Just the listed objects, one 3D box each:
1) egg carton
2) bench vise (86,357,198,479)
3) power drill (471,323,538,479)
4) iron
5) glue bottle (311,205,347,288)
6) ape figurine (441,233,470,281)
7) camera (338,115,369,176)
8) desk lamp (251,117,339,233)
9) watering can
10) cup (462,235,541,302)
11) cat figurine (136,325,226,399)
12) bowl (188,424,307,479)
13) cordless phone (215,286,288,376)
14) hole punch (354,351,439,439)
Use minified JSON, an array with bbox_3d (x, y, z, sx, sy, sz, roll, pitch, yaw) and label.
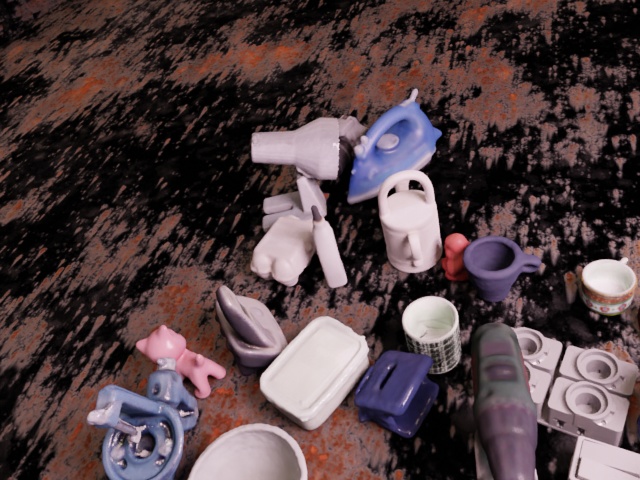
[{"bbox_3d":[-0.058,0.018,1.092,0.107,0.069,0.150,12,51,28],"label":"egg carton"},{"bbox_3d":[-0.260,0.249,0.810,0.121,0.220,0.207,-20,43,-2],"label":"bench vise"},{"bbox_3d":[0.221,0.226,0.685,0.075,0.209,0.229,-6,44,13],"label":"power drill"},{"bbox_3d":[0.137,-0.199,1.197,0.259,0.142,0.118,-41,48,-23],"label":"iron"},{"bbox_3d":[0.009,0.004,1.008,0.037,0.173,0.078,-16,43,2],"label":"glue bottle"},{"bbox_3d":[0.234,0.024,0.974,0.076,0.092,0.078,13,51,29],"label":"ape figurine"},{"bbox_3d":[0.029,-0.208,1.272,0.142,0.101,0.137,16,52,31],"label":"camera"},{"bbox_3d":[-0.043,-0.133,1.135,0.203,0.214,0.118,-12,43,7],"label":"desk lamp"},{"bbox_3d":[0.151,-0.047,0.998,0.101,0.194,0.172,-26,44,-9],"label":"watering can"},{"bbox_3d":[0.292,0.055,0.921,0.117,0.095,0.092,1,46,19],"label":"cup"},{"bbox_3d":[-0.232,0.188,0.938,0.127,0.118,0.067,14,51,29],"label":"cat figurine"},{"bbox_3d":[-0.090,0.339,0.768,0.167,0.075,0.167,-9,44,9],"label":"bowl"},{"bbox_3d":[-0.128,0.117,0.927,0.094,0.185,0.147,-29,44,-12],"label":"cordless phone"},{"bbox_3d":[0.105,0.212,0.823,0.100,0.091,0.109,18,53,32],"label":"hole punch"}]
